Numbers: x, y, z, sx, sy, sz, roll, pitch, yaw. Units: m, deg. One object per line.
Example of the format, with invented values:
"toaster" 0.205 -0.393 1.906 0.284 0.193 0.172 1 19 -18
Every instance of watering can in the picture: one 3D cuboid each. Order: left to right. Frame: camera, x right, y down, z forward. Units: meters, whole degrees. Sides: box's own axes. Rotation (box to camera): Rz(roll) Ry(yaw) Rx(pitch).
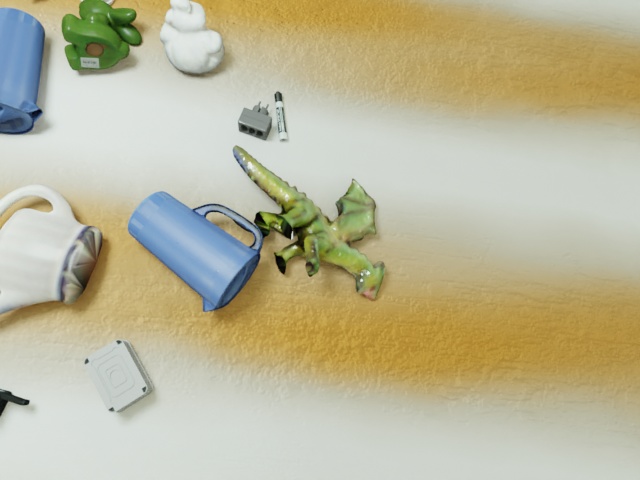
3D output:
"watering can" -0.542 0.064 0.949 0.224 0.102 0.353 15 71 -3

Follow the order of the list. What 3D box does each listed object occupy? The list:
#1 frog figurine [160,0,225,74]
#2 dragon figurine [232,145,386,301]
"frog figurine" -0.276 -0.439 1.111 0.137 0.157 0.124 22 75 0
"dragon figurine" 0.003 -0.054 1.073 0.245 0.120 0.414 -21 78 -30
